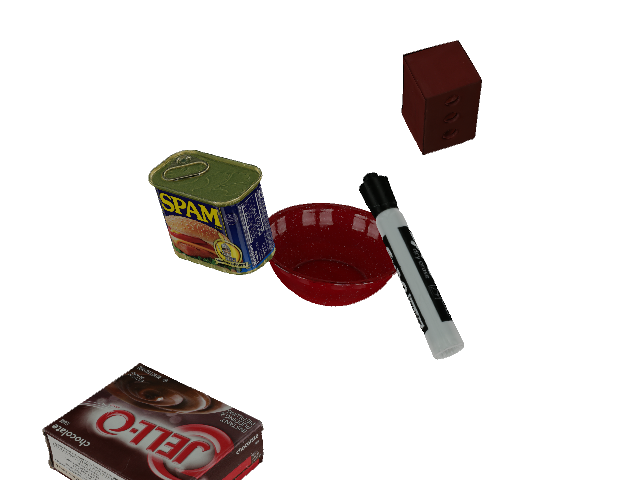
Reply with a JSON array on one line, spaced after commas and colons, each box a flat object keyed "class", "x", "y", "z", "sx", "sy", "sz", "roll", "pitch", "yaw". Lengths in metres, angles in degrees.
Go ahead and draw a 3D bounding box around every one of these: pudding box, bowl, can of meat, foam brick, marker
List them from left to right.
[{"class": "pudding box", "x": -0.107, "y": 0.132, "z": 0.688, "sx": 0.114, "sy": 0.039, "sz": 0.089, "roll": 18, "pitch": 33, "yaw": 32}, {"class": "can of meat", "x": -0.093, "y": -0.023, "z": 0.931, "sx": 0.102, "sy": 0.084, "sz": 0.057, "roll": 17, "pitch": 45, "yaw": 32}, {"class": "bowl", "x": 0.012, "y": 0.022, "z": 1.147, "sx": 0.162, "sy": 0.055, "sz": 0.162, "roll": 5, "pitch": 32, "yaw": -3}, {"class": "marker", "x": 0.051, "y": 0.012, "z": 0.626, "sx": 0.020, "sy": 0.121, "sz": 0.020, "roll": -19, "pitch": -23, "yaw": -9}, {"class": "foam brick", "x": 0.103, "y": -0.123, "z": 0.917, "sx": 0.053, "sy": 0.051, "sz": 0.078, "roll": -18, "pitch": -33, "yaw": -7}]
